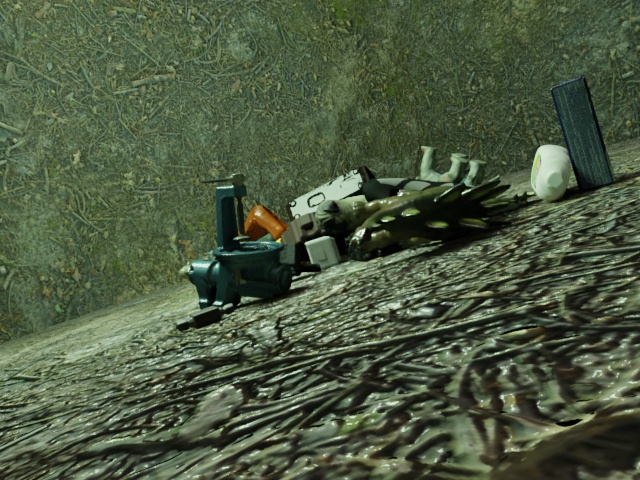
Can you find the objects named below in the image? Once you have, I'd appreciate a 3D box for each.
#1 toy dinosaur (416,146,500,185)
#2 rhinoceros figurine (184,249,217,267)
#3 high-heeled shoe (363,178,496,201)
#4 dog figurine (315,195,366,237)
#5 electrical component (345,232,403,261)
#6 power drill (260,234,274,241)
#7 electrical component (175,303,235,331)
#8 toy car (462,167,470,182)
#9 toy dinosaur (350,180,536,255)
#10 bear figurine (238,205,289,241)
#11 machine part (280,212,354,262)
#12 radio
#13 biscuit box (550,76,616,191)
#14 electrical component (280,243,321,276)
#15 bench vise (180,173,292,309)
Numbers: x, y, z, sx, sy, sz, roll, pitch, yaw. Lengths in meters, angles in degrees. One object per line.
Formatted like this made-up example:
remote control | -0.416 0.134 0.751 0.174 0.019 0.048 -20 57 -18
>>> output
toy dinosaur | 0.291 -0.103 1.230 0.131 0.192 0.405 8 16 -4
rhinoceros figurine | -0.244 0.076 1.339 0.190 0.112 0.073 -10 -1 -35
high-heeled shoe | 0.214 -0.089 1.080 0.249 0.086 0.145 -1 23 -13
dog figurine | 0.077 -0.059 1.181 0.191 0.121 0.172 4 -2 -9
electrical component | 0.119 -0.002 1.045 0.115 0.058 0.134 -20 2 -13
power drill | -0.210 0.049 1.550 0.232 0.085 0.207 -11 20 25
electrical component | -0.184 0.122 0.860 0.094 0.021 0.063 -19 2 -19
toy car | 0.384 -0.132 1.506 0.162 0.103 0.109 -29 -3 13
toy dinosaur | 0.212 -0.044 0.897 0.199 0.105 0.471 -6 7 42
bear figurine | -0.186 0.007 1.435 0.196 0.132 0.120 -51 -9 3
machine part | -0.003 -0.004 1.257 0.179 0.056 0.179 -14 -24 -7
radio | 0.040 -0.080 1.295 0.230 0.073 0.131 -27 -33 13
biscuit box | 0.483 -0.194 0.987 0.063 0.202 0.059 -15 1 28
electrical component | -0.059 0.041 1.078 0.119 0.048 0.074 -5 -23 8
bench vise | -0.151 0.007 0.924 0.224 0.240 0.129 4 12 38
